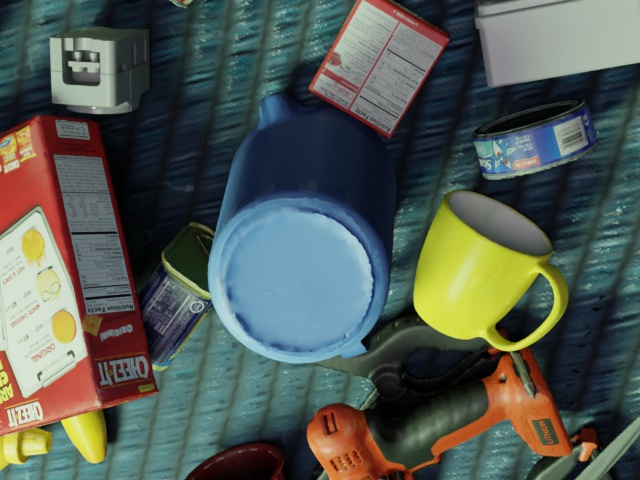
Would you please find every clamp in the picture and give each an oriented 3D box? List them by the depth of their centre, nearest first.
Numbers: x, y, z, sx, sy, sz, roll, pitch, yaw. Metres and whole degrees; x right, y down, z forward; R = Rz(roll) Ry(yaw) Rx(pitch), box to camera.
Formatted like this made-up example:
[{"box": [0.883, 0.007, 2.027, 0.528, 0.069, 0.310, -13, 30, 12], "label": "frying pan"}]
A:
[{"box": [0.054, 0.121, 0.868, 0.210, 0.036, 0.164, -13, 112, 8], "label": "clamp"}, {"box": [0.192, 0.235, 0.882, 0.120, 0.039, 0.171, 2, 105, 5], "label": "clamp"}]

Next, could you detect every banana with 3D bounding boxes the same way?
[{"box": [-0.245, 0.108, 0.915, 0.198, 0.037, 0.070, 42, 121, -4], "label": "banana"}]

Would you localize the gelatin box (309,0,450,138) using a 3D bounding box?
[{"box": [0.044, -0.132, 0.799, 0.073, 0.030, 0.089, 30, 109, -2], "label": "gelatin box"}]

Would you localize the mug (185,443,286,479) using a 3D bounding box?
[{"box": [-0.070, 0.230, 0.901, 0.117, 0.093, 0.081, -3, 114, 41], "label": "mug"}]

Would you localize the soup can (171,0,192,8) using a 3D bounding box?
[{"box": [-0.085, -0.228, 0.770, 0.102, 0.068, 0.068, -40, 97, 17], "label": "soup can"}]

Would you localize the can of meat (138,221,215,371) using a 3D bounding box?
[{"box": [-0.111, 0.044, 0.839, 0.057, 0.102, 0.084, 36, 111, -4], "label": "can of meat"}]

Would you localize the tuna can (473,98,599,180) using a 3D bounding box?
[{"box": [0.154, -0.074, 0.769, 0.086, 0.086, 0.034, -16, 102, 13], "label": "tuna can"}]

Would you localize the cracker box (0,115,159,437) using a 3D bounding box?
[{"box": [-0.219, 0.032, 0.810, 0.164, 0.071, 0.214, -19, 81, 34], "label": "cracker box"}]

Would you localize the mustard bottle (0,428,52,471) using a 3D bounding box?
[{"box": [-0.328, 0.168, 0.932, 0.192, 0.058, 0.096, 4, 102, 8], "label": "mustard bottle"}]

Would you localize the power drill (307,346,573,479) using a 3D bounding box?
[{"box": [0.100, 0.167, 0.843, 0.188, 0.057, 0.184, -23, 136, 5], "label": "power drill"}]

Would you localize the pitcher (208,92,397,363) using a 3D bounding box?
[{"box": [-0.005, 0.001, 0.734, 0.149, 0.243, 0.145, 24, 106, -5], "label": "pitcher"}]

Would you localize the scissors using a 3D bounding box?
[{"box": [0.178, 0.199, 0.842, 0.096, 0.016, 0.202, 20, 113, 4], "label": "scissors"}]
